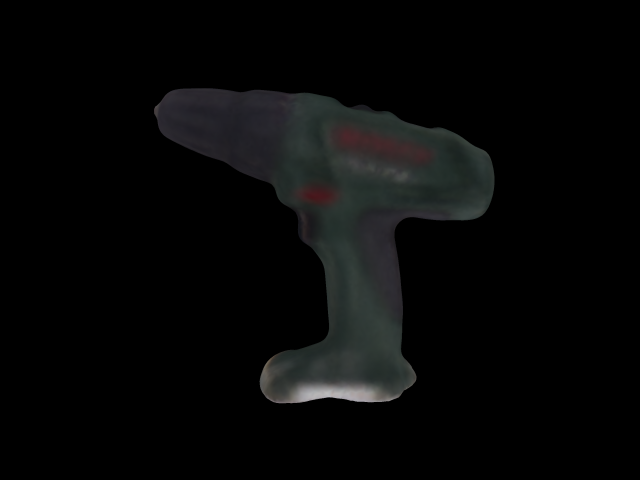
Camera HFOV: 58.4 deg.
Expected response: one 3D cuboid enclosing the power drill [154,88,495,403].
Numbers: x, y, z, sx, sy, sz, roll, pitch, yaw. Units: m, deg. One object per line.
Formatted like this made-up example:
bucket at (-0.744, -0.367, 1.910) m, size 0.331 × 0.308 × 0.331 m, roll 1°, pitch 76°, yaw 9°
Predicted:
power drill at (0.004, 0.001, 0.400) m, size 0.229 × 0.208 × 0.075 m, roll -1°, pitch 7°, yaw -5°
